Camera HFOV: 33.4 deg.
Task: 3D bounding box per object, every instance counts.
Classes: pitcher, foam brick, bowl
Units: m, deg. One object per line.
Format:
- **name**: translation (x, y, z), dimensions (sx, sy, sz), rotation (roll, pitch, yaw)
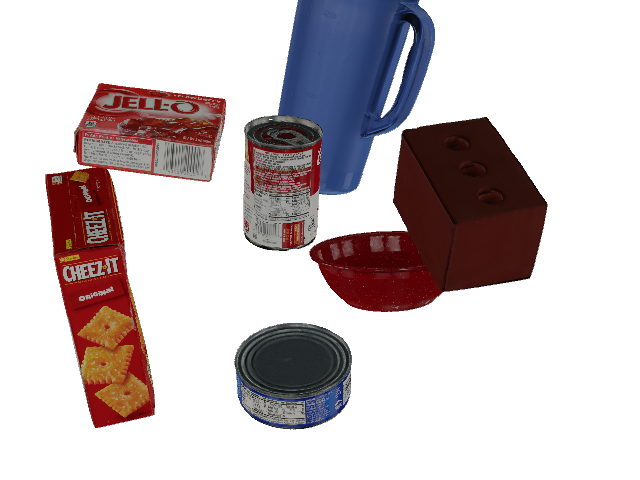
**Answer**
- **pitcher**: translation (0.027, -0.175, 1.195), dimensions (0.145, 0.243, 0.149), rotation (10, 22, -11)
- **foam brick**: translation (0.077, -0.020, 0.568), dimensions (0.053, 0.051, 0.078), rotation (-10, 45, -16)
- **bowl**: translation (0.070, 0.034, 1.090), dimensions (0.162, 0.055, 0.162), rotation (-3, 13, 0)

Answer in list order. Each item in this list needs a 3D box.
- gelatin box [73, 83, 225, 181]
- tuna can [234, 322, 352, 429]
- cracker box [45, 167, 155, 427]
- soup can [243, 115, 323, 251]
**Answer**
- **gelatin box**: translation (-0.110, -0.073, 0.702), dimensions (0.089, 0.030, 0.073), rotation (8, 31, -3)
- **tuna can**: translation (-0.019, 0.099, 0.784), dimensions (0.086, 0.034, 0.086), rotation (-1, 32, 0)
- **cracker box**: translation (-0.224, 0.055, 1.091), dimensions (0.072, 0.214, 0.164), rotation (-11, 34, -11)
- **soup can**: translation (-0.034, -0.050, 0.936), dimensions (0.068, 0.102, 0.068), rotation (2, 28, -1)
